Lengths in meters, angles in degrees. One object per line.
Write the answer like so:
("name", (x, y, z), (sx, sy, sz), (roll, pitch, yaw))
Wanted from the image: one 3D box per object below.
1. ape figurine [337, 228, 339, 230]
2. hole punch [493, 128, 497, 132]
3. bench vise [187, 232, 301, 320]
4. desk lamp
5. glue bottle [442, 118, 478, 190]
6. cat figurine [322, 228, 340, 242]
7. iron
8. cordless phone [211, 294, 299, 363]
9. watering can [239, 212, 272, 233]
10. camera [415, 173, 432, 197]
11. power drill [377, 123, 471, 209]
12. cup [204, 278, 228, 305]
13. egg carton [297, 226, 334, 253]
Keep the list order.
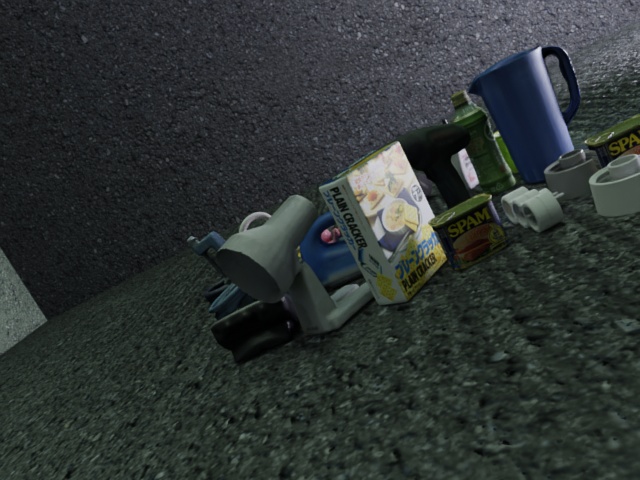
("ape figurine", (0.068, -0.038, 1.403), (0.076, 0.092, 0.077), (-29, 11, -8))
("hole punch", (0.493, -0.256, 1.386), (0.108, 0.091, 0.101), (-28, 11, -2))
("bench vise", (-0.144, 0.063, 1.100), (0.207, 0.220, 0.121), (-30, 11, -10))
("desk lamp", (-0.036, 0.048, 0.923), (0.204, 0.214, 0.117), (-36, 13, -36))
("glue bottle", (0.323, -0.204, 1.338), (0.037, 0.173, 0.078), (-15, 16, 48))
("cat figurine", (0.012, 0.005, 1.270), (0.067, 0.118, 0.127), (-34, 13, -32))
("iron", (0.066, -0.009, 1.136), (0.258, 0.141, 0.118), (-26, 11, 10))
("cordless phone", (-0.132, 0.101, 0.984), (0.147, 0.185, 0.094), (-27, 11, 3))
("watering can", (-0.109, 0.034, 1.218), (0.172, 0.194, 0.101), (-17, 15, 44))
("camera", (0.207, -0.130, 1.469), (0.143, 0.101, 0.136), (-34, 12, -30))
("power drill", (0.223, -0.122, 1.101), (0.230, 0.208, 0.075), (-35, 13, -33))
("cup", (-0.182, 0.127, 1.232), (0.091, 0.095, 0.118), (-23, 12, 24))
("egg carton", (-0.033, 0.002, 1.520), (0.151, 0.069, 0.107), (-35, 13, -36))
